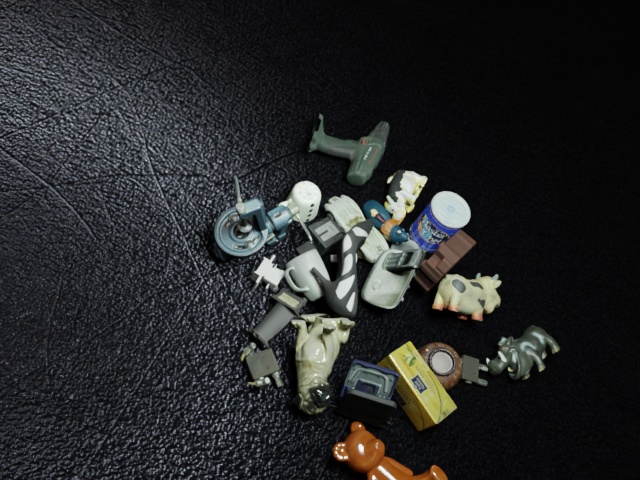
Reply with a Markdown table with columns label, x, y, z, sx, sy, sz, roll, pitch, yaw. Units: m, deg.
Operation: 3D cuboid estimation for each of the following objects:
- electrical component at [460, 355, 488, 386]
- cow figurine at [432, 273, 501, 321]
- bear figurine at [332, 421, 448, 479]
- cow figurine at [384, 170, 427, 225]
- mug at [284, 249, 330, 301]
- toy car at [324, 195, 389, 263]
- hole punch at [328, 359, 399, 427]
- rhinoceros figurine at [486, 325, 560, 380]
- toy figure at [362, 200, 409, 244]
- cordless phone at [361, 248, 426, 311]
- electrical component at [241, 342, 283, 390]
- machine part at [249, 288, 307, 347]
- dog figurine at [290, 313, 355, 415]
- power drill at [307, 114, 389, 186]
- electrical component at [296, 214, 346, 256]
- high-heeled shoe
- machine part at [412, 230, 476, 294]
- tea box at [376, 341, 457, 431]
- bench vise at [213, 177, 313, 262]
| label | x | y | z | sx | sy | sz | roll | pitch | yaw |
| --- | --- | --- | --- | --- | --- | --- | --- | --- | --- |
| electrical component | 0.349 | 0.305 | 1.257 | 0.094 | 0.021 | 0.063 | 19 | 59 | -6 |
| cow figurine | 0.366 | 0.130 | 1.306 | 0.195 | 0.086 | 0.127 | 19 | 79 | -34 |
| bear figurine | 0.132 | 0.445 | 1.061 | 0.196 | 0.132 | 0.120 | 52 | 38 | 9 |
| cow figurine | 0.210 | -0.118 | 1.422 | 0.098 | 0.068 | 0.167 | 30 | 55 | 8 |
| mug | -0.026 | 0.087 | 1.229 | 0.109 | 0.081 | 0.107 | -22 | 78 | -52 |
| toy car | 0.090 | -0.030 | 1.346 | 0.073 | 0.056 | 0.202 | -30 | 74 | -28 |
| hole punch | 0.099 | 0.321 | 1.124 | 0.142 | 0.115 | 0.092 | 16 | 45 | -4 |
| rhinoceros figurine | 0.483 | 0.270 | 1.286 | 0.190 | 0.073 | 0.112 | -27 | 74 | -27 |
| toy figure | 0.166 | -0.040 | 1.356 | 0.064 | 0.057 | 0.155 | -7 | 44 | -38 |
| cordless phone | 0.178 | 0.088 | 1.219 | 0.089 | 0.184 | 0.146 | 31 | 75 | -8 |
| electrical component | -0.126 | 0.265 | 1.128 | 0.078 | 0.045 | 0.102 | -11 | 66 | -20 |
| machine part | -0.096 | 0.168 | 1.184 | 0.084 | 0.039 | 0.139 | 26 | 60 | 26 |
| dog figurine | 0.004 | 0.262 | 1.157 | 0.172 | 0.121 | 0.190 | -3 | 97 | -55 |
| power drill | 0.076 | -0.266 | 1.465 | 0.207 | 0.086 | 0.232 | 24 | 61 | -12 |
| electrical component | -0.003 | -0.004 | 1.311 | 0.119 | 0.047 | 0.075 | -28 | 72 | -29 |
| high-heeled shoe | 0.088 | 0.060 | 1.230 | 0.145 | 0.086 | 0.249 | 45 | 60 | 5 |
| machine part | 0.297 | 0.051 | 1.298 | 0.179 | 0.179 | 0.056 | -37 | 74 | -29 |
| tea box | 0.204 | 0.317 | 1.165 | 0.068 | 0.098 | 0.170 | -28 | 71 | -28 |
| bench vise | -0.141 | -0.038 | 1.189 | 0.224 | 0.240 | 0.129 | -19 | 72 | -7 |
